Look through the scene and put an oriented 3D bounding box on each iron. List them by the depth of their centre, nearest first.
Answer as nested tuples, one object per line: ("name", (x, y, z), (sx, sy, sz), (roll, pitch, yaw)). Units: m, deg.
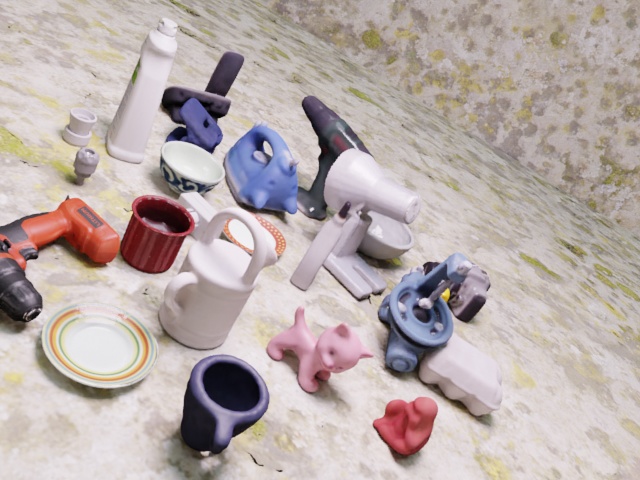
("iron", (-0.117, -0.167, 1.166), (0.119, 0.141, 0.257), (8, 36, -38))

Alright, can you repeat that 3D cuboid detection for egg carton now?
("egg carton", (0.239, 0.224, 0.968), (0.150, 0.069, 0.107), (33, 27, 1))

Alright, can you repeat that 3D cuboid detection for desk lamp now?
("desk lamp", (0.084, -0.037, 1.079), (0.202, 0.213, 0.118), (44, 30, 22))

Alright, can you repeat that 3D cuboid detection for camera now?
("camera", (0.278, 0.079, 1.211), (0.137, 0.100, 0.143), (23, 29, -16))

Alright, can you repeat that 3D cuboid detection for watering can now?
("watering can", (-0.128, 0.040, 0.758), (0.101, 0.194, 0.173), (32, 27, 1))

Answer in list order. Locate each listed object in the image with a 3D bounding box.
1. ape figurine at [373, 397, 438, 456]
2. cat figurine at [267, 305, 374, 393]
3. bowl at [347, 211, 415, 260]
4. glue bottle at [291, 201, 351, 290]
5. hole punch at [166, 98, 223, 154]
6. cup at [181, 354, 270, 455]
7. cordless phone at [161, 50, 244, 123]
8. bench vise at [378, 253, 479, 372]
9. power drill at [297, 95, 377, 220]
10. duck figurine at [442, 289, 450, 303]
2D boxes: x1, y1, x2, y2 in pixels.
("ape figurine", (0.128, 0.249, 0.788), (0.076, 0.092, 0.078), (26, 28, -11))
("cat figurine", (0.005, 0.146, 0.803), (0.127, 0.117, 0.067), (40, 28, 15))
("bowl", (0.114, -0.011, 1.218), (0.168, 0.074, 0.167), (25, 28, -14))
("glue bottle", (0.009, 0.004, 0.980), (0.037, 0.173, 0.078), (32, 27, 1))
("hole punch", (-0.250, -0.231, 1.189), (0.101, 0.091, 0.108), (26, 28, -11))
("cup", (-0.114, 0.197, 0.622), (0.092, 0.095, 0.117), (23, 29, -17))
("cordless phone", (-0.257, -0.349, 1.273), (0.148, 0.185, 0.094), (3, 39, -43))
("bench vise", (0.169, 0.085, 0.960), (0.122, 0.219, 0.207), (19, 30, -23))
("power drill", (0.008, -0.160, 1.210), (0.229, 0.208, 0.076), (40, 28, 16))
("duck figurine", (0.213, 0.123, 1.089), (0.078, 0.086, 0.104), (23, 28, -16))
